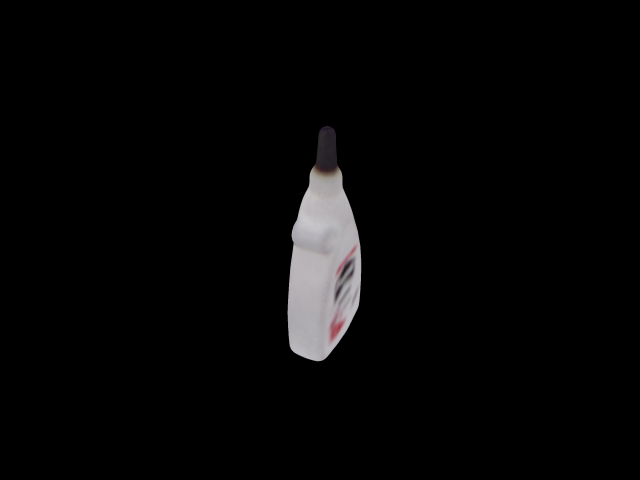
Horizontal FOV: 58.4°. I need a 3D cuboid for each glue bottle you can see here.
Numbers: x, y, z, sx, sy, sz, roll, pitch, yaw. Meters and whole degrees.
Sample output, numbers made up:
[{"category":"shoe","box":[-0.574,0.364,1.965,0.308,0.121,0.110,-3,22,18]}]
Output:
[{"category":"glue bottle","box":[0.004,0.001,0.400,0.037,0.173,0.078,14,40,18]}]
